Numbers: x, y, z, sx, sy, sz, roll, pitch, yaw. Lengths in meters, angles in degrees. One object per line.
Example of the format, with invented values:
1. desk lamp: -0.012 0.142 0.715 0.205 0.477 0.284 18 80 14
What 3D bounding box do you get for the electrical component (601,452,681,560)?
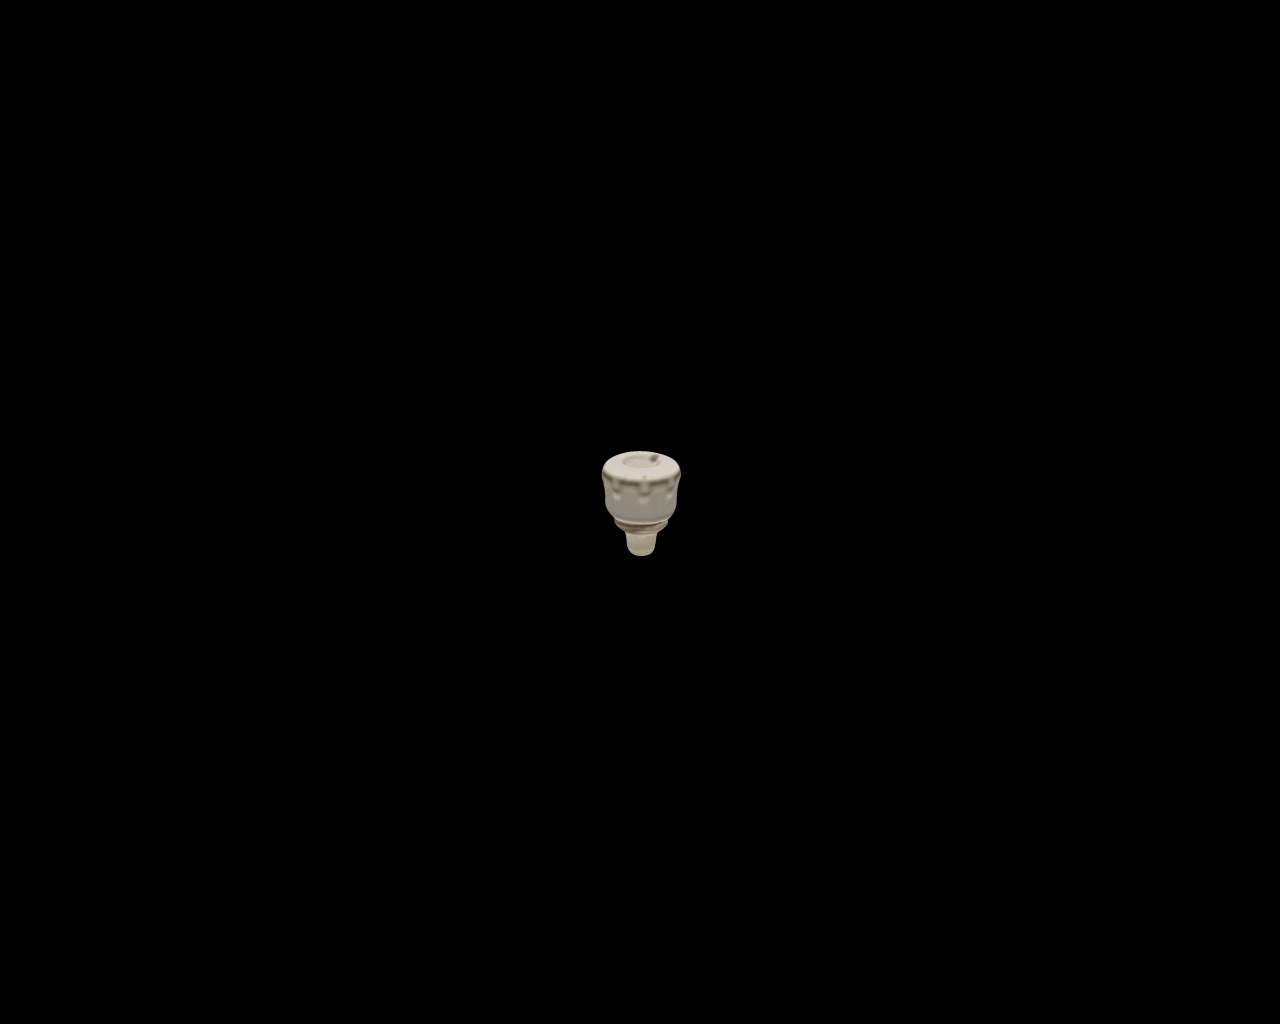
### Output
1. electrical component: 0.001 -0.003 0.650 0.048 0.062 0.048 0 22 0
